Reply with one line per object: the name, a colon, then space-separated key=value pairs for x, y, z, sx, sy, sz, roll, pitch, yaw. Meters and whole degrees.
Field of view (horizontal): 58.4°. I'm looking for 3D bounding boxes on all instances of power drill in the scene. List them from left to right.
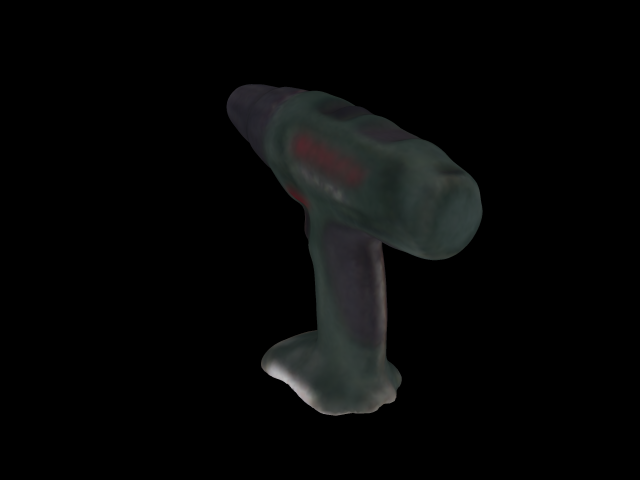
power drill: x=0.004 y=0.001 z=0.400 sx=0.076 sy=0.208 sz=0.228 roll=-14 pitch=22 yaw=-37
